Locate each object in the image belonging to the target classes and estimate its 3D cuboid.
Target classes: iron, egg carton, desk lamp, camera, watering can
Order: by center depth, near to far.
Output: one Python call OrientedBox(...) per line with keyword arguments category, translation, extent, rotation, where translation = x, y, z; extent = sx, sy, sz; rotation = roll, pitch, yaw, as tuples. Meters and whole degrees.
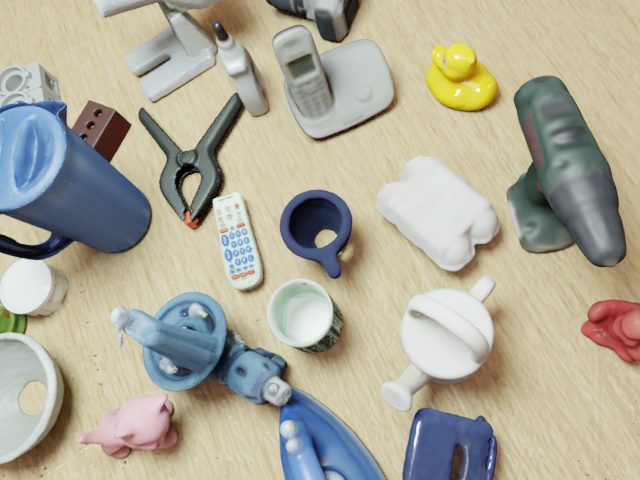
OrientedBox(category="watering can", translation=(0.137, 0.112, 0.632), extent=(0.100, 0.194, 0.173), rotation=(15, 77, 15))
OrientedBox(category="iron", translation=(0.005, 0.276, 0.636), extent=(0.118, 0.141, 0.258), rotation=(-31, 71, 1))
OrientedBox(category="egg carton", translation=(0.151, -0.037, 0.739), extent=(0.107, 0.069, 0.150), rotation=(-46, 71, -5))
OrientedBox(category="desk lamp", translation=(-0.220, -0.332, 0.820), extent=(0.203, 0.214, 0.117), rotation=(-34, 70, 0))
OrientedBox(category="camera", translation=(-0.009, -0.393, 0.858), extent=(0.136, 0.101, 0.143), rotation=(17, 78, 15))

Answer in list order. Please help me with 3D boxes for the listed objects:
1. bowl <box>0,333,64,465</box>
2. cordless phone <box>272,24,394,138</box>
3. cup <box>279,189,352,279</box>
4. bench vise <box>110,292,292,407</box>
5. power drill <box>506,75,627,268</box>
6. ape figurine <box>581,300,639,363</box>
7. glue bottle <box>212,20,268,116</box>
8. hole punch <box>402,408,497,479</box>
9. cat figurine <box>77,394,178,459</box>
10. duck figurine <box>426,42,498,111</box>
OrientedBox(category="bowl", translation=(-0.410, 0.213, 0.768), extent=(0.167, 0.075, 0.167), rotation=(-3, 73, 10))
OrientedBox(category="cordless phone", translation=(0.017, -0.227, 0.759), extent=(0.147, 0.185, 0.094), rotation=(-26, 71, 2))
OrientedBox(category="cup", translation=(0.007, 0.003, 0.741), extent=(0.091, 0.095, 0.117), rotation=(-24, 71, 3))
OrientedBox(category="bench vise", translation=(-0.131, 0.120, 0.666), extent=(0.207, 0.220, 0.121), rotation=(6, 75, 13))
OrientedBox(category="power drill", translation=(0.270, -0.057, 0.649), extent=(0.075, 0.209, 0.229), rotation=(-13, 72, 7))
OrientedBox(category="ape figurine", translation=(0.349, 0.099, 0.650), extent=(0.076, 0.092, 0.078), rotation=(-19, 71, 5))
OrientedBox(category="glue bottle", translation=(-0.114, -0.245, 0.796), extent=(0.037, 0.173, 0.078), rotation=(-20, 71, 5))
OrientedBox(category="hole punch", translation=(0.146, 0.247, 0.645), extent=(0.101, 0.091, 0.109), rotation=(9, 76, 13))
OrientedBox(category="cat figurine", translation=(-0.233, 0.230, 0.707), extent=(0.127, 0.118, 0.067), rotation=(-16, 71, 6))
OrientedBox(category="duck figurine", translation=(0.194, -0.229, 0.779), extent=(0.104, 0.086, 0.077), rotation=(33, 82, 18))
